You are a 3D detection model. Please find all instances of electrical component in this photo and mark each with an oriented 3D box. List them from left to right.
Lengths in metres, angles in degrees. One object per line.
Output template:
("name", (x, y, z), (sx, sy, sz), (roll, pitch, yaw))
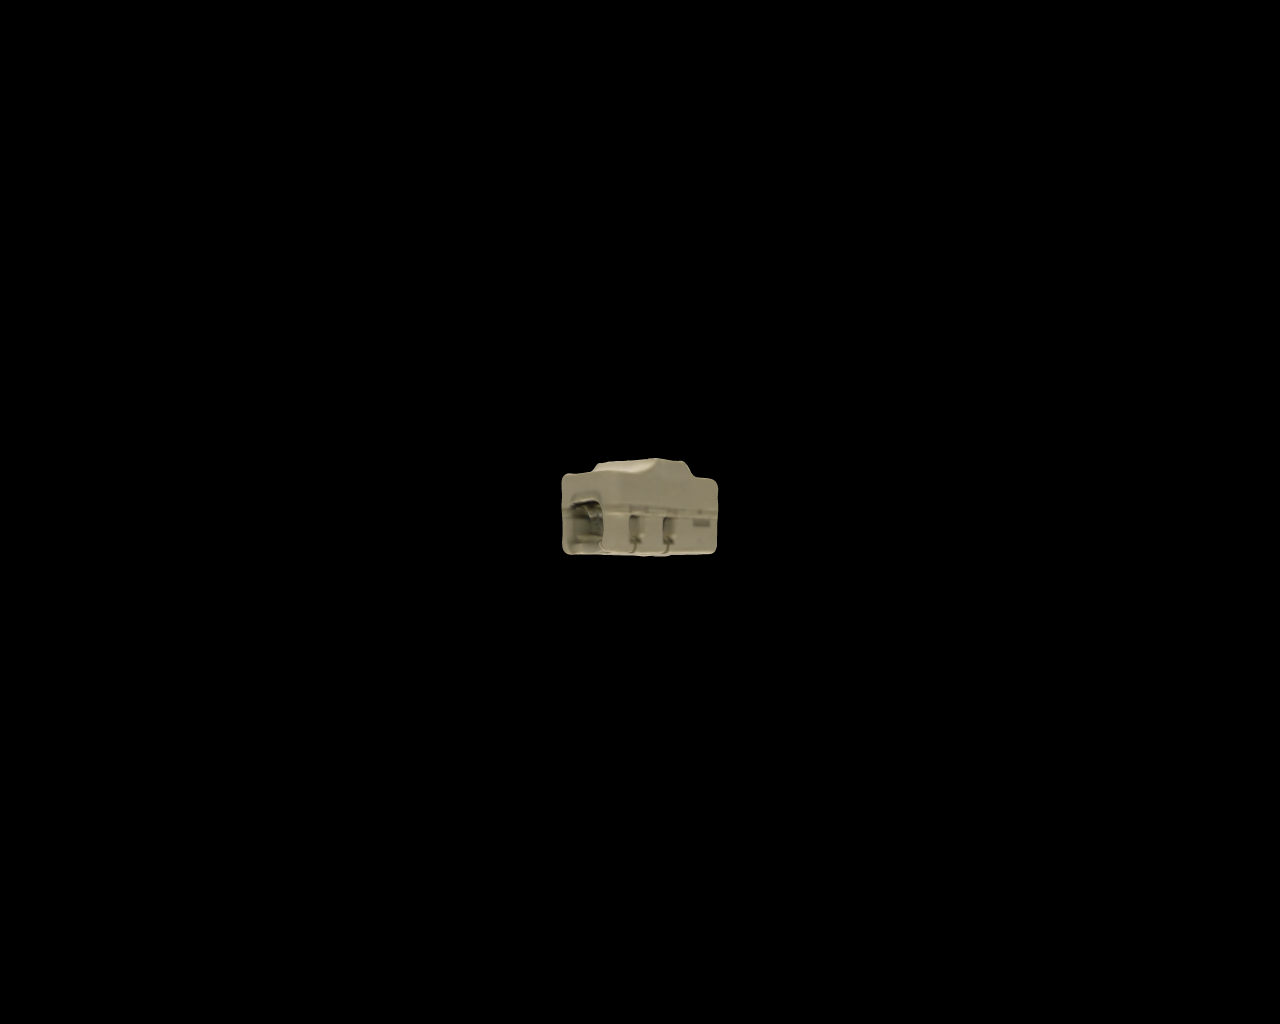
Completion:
("electrical component", (0.001, -0.003, 0.650), (0.089, 0.055, 0.050), (4, -6, -43))
